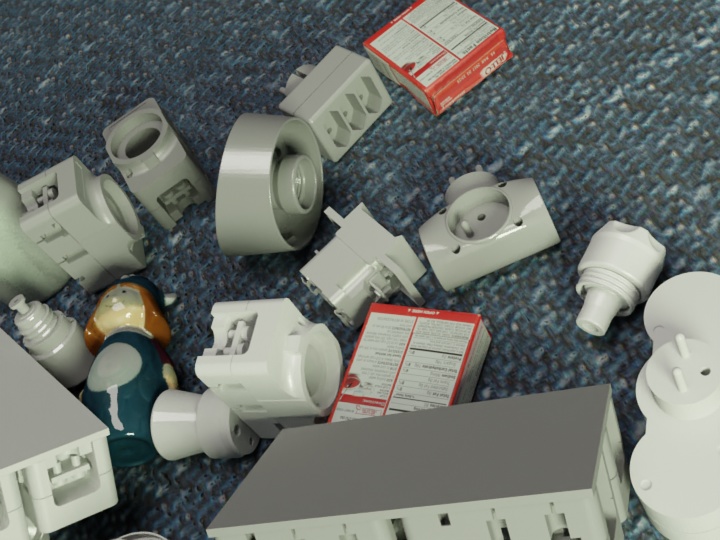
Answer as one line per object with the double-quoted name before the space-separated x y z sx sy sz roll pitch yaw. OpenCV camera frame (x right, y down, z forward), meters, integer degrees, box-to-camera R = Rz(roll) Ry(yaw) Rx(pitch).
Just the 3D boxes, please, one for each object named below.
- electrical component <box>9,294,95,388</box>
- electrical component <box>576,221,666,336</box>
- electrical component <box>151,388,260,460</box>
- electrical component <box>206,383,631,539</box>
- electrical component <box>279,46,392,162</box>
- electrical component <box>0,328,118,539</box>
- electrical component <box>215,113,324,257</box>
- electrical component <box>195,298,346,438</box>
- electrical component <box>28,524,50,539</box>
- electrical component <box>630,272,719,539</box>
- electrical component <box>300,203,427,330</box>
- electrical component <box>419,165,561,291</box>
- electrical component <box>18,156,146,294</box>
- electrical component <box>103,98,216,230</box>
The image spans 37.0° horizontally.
"electrical component" -0.213 0.048 0.746 0.040 0.078 0.040 -23 35 17
"electrical component" 0.143 0.007 0.609 0.043 0.043 0.062 17 67 35
"electrical component" -0.095 0.095 0.667 0.055 0.045 0.045 -6 54 23
"electrical component" 0.035 0.119 0.537 0.186 0.060 0.105 -11 15 21
"electrical component" -0.030 -0.129 0.798 0.065 0.047 0.077 -48 49 -12
"electrical component" -0.241 0.108 0.677 0.105 0.060 0.186 -19 27 -32
"electrical component" -0.065 -0.058 0.733 0.064 0.099 0.099 1 57 21
"electrical component" -0.047 0.060 0.637 0.056 0.089 0.050 -4 55 25
"electrical component" -0.232 0.161 0.690 0.062 0.043 0.043 9 61 34
"electrical component" 0.165 0.059 0.539 0.052 0.073 0.138 -2 56 26
"electrical component" 0.000 0.000 0.691 0.064 0.042 0.081 -45 48 -4
"electrical component" 0.076 -0.035 0.675 0.077 0.044 0.079 -24 49 10
"electrical component" -0.198 -0.034 0.786 0.056 0.089 0.050 -26 48 8
"electrical component" -0.157 -0.085 0.825 0.050 0.055 0.089 -35 48 0
